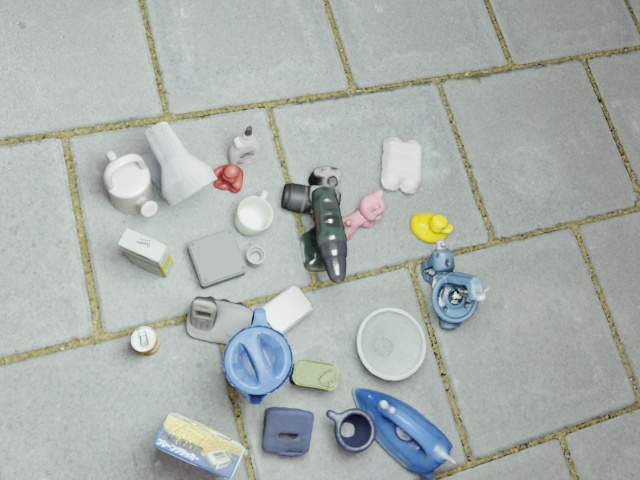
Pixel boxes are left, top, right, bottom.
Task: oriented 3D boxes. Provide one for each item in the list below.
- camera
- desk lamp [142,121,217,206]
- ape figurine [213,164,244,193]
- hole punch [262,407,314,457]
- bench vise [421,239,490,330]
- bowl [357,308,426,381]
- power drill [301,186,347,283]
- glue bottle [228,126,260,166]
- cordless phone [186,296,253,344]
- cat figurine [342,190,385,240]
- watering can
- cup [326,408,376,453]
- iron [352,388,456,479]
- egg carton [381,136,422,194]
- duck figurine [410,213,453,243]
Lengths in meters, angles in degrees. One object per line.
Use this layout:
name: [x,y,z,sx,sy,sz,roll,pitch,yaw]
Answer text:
camera: [-0.020,-0.115,1.394,0.137,0.100,0.143,9,72,-9]
desk lamp: [-0.327,-0.161,1.283,0.118,0.213,0.203,-33,83,-18]
ape figurine: [-0.214,-0.154,1.369,0.076,0.092,0.078,-37,84,-19]
hole punch: [-0.068,0.414,1.236,0.109,0.091,0.101,6,73,-10]
bench vise: [0.305,0.099,1.338,0.122,0.219,0.207,-26,81,-17]
bowl: [0.158,0.246,1.341,0.167,0.074,0.167,3,74,-11]
power drill: [0.012,0.005,1.309,0.076,0.208,0.229,-4,75,-13]
glue bottle: [-0.175,-0.227,1.356,0.078,0.173,0.037,-20,79,-16]
cordless phone: [-0.212,0.166,1.228,0.148,0.185,0.094,9,72,-9]
cat figurine: [0.107,-0.065,1.398,0.128,0.117,0.067,-32,83,-18]
watering can: [-0.418,-0.128,1.265,0.173,0.194,0.101,33,70,-1]
cup: [0.057,0.412,1.261,0.118,0.095,0.092,33,70,-1]
iron: [0.184,0.412,1.263,0.258,0.141,0.119,40,70,1]
egg carton: [0.210,-0.194,1.482,0.107,0.069,0.150,7,73,-10]
duck figurine: [0.285,-0.039,1.445,0.104,0.086,0.077,24,71,-4]
